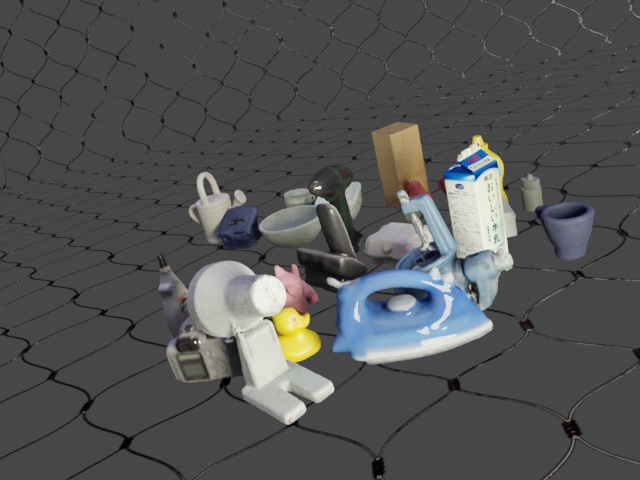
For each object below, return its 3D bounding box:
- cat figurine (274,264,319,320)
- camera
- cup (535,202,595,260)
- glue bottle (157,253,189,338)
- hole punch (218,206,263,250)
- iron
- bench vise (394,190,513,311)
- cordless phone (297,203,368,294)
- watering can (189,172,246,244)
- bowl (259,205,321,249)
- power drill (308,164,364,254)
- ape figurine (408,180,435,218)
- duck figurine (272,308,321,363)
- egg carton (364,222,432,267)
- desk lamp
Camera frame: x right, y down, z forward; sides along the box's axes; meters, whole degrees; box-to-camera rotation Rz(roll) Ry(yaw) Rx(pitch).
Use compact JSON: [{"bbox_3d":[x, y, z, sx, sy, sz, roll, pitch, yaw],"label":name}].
[{"bbox_3d":[-0.055,0.093,1.091,0.067,0.118,0.128,-9,23,14],"label":"cat figurine"},{"bbox_3d":[-0.185,0.170,1.012,0.143,0.101,0.137,-9,23,14],"label":"camera"},{"bbox_3d":[0.450,-0.015,1.065,0.092,0.095,0.117,-24,24,-22],"label":"cup"},{"bbox_3d":[-0.291,0.105,1.137,0.037,0.173,0.078,-7,23,18],"label":"glue bottle"},{"bbox_3d":[-0.212,-0.034,1.534,0.108,0.091,0.101,-5,24,22],"label":"hole punch"},{"bbox_3d":[0.137,0.102,0.916,0.258,0.142,0.118,-11,22,9],"label":"iron"},{"bbox_3d":[0.216,0.009,0.986,0.207,0.220,0.121,-9,23,13],"label":"bench vise"},{"bbox_3d":[0.011,0.004,1.174,0.147,0.185,0.094,7,31,43],"label":"cordless phone"},{"bbox_3d":[-0.288,-0.098,1.599,0.173,0.194,0.101,-15,22,-1],"label":"watering can"},{"bbox_3d":[-0.064,-0.024,1.439,0.167,0.075,0.167,-12,22,5],"label":"bowl"},{"bbox_3d":[0.039,-0.074,1.315,0.075,0.209,0.230,-7,23,18],"label":"power drill"},{"bbox_3d":[0.242,-0.104,1.415,0.077,0.092,0.076,-12,22,8],"label":"ape figurine"},{"bbox_3d":[-0.057,0.158,0.980,0.104,0.086,0.077,-14,22,2],"label":"duck figurine"},{"bbox_3d":[0.170,0.012,1.210,0.149,0.069,0.107,7,30,42],"label":"egg carton"},{"bbox_3d":[-0.096,0.139,0.877,0.118,0.214,0.202,-31,27,-34],"label":"desk lamp"}]
